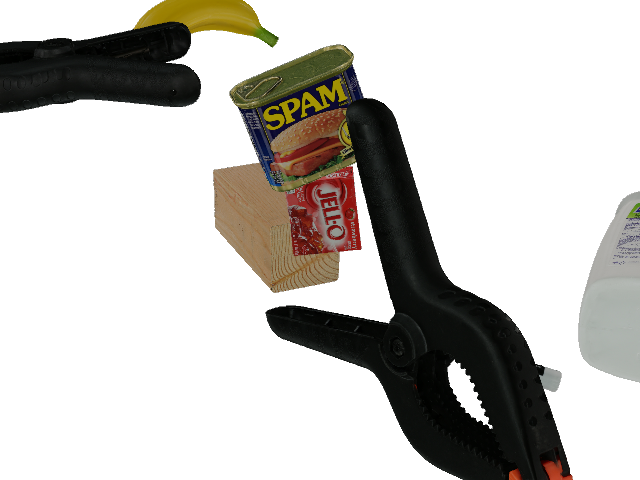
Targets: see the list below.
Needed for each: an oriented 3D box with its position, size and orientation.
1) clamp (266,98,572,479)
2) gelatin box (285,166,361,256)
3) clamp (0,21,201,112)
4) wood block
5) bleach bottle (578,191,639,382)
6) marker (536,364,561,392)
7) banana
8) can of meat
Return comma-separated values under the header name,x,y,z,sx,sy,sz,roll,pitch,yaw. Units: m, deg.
name,x,y,z,sx,sy,sz,roll,pitch,yaw
clamp,0.051,0.039,0.536,0.036,0.165,0.210,-13,42,-36
gelatin box,0.003,-0.030,1.118,0.073,0.089,0.030,-6,29,2
clamp,-0.155,-0.109,0.664,0.171,0.039,0.120,0,21,0
wood block,-0.059,-0.022,1.347,0.090,0.090,0.206,-10,26,-22
bleach bottle,0.237,0.013,0.704,0.103,0.068,0.250,9,22,20
marker,0.150,0.105,0.934,0.121,0.020,0.020,18,2,6
banana,-0.120,-0.205,1.014,0.070,0.037,0.197,45,39,19
can of meat,-0.011,-0.098,0.863,0.102,0.084,0.057,-23,28,-5
